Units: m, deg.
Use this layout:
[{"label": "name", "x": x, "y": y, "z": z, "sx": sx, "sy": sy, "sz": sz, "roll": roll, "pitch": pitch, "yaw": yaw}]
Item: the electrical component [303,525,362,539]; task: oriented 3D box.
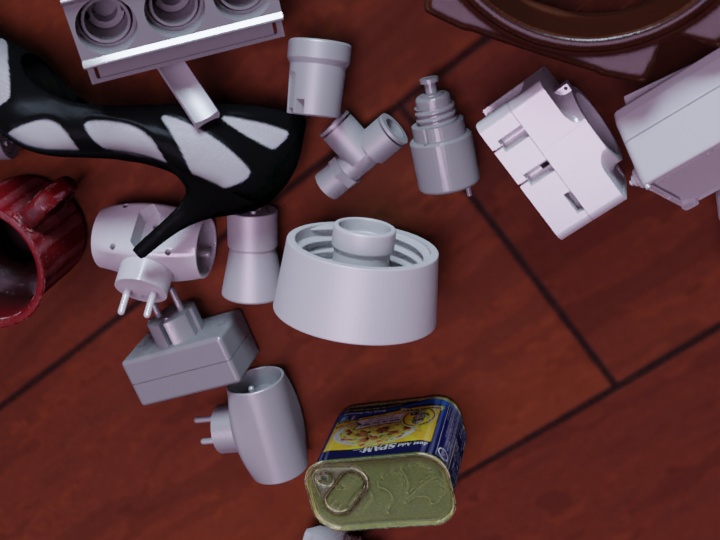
[{"label": "electrical component", "x": -0.014, "y": 0.221, "z": 0.830, "sx": 0.062, "sy": 0.043, "sz": 0.043, "roll": 5, "pitch": 114, "yaw": 10}]

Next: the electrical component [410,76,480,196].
[{"label": "electrical component", "x": 0.051, "y": -0.084, "z": 0.682, "sx": 0.040, "sy": 0.040, "sz": 0.078, "roll": -7, "pitch": 111, "yaw": 16}]

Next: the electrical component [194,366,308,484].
[{"label": "electrical component", "x": -0.085, "y": 0.117, "z": 0.801, "sx": 0.079, "sy": 0.043, "sz": 0.077, "roll": -7, "pitch": 111, "yaw": 16}]

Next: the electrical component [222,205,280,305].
[{"label": "electrical component", "x": -0.074, "y": -0.014, "z": 0.743, "sx": 0.044, "sy": 0.044, "sz": 0.065, "roll": 5, "pitch": 109, "yaw": 11}]

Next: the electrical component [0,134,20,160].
[{"label": "electrical component", "x": -0.273, "y": -0.093, "z": 0.756, "sx": 0.065, "sy": 0.044, "sz": 0.044, "roll": -3, "pitch": 112, "yaw": 10}]

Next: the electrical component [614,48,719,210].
[{"label": "electrical component", "x": 0.196, "y": -0.082, "z": 0.626, "sx": 0.096, "sy": 0.062, "sz": 0.061, "roll": -32, "pitch": 62, "yaw": 31}]

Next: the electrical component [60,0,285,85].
[{"label": "electrical component", "x": -0.114, "y": -0.168, "z": 0.649, "sx": 0.121, "sy": 0.063, "sz": 0.078, "roll": -15, "pitch": 128, "yaw": -5}]

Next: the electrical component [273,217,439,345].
[{"label": "electrical component", "x": 0.000, "y": 0.000, "z": 0.697, "sx": 0.108, "sy": 0.108, "sz": 0.060, "roll": 10, "pitch": 109, "yaw": 9}]

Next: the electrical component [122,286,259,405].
[{"label": "electrical component", "x": -0.130, "y": 0.047, "z": 0.779, "sx": 0.083, "sy": 0.047, "sz": 0.075, "roll": -15, "pitch": 109, "yaw": 19}]

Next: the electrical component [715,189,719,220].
[{"label": "electrical component", "x": 0.243, "y": -0.029, "z": 0.657, "sx": 0.045, "sy": 0.045, "sz": 0.055, "roll": -8, "pitch": 110, "yaw": 17}]

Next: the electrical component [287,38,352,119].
[{"label": "electrical component", "x": -0.027, "y": -0.120, "z": 0.678, "sx": 0.040, "sy": 0.040, "sz": 0.046, "roll": 7, "pitch": 96, "yaw": 10}]

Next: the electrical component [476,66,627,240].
[{"label": "electrical component", "x": 0.123, "y": -0.075, "z": 0.663, "sx": 0.056, "sy": 0.050, "sz": 0.089, "roll": -34, "pitch": 102, "yaw": 24}]

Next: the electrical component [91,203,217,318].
[{"label": "electrical component", "x": -0.147, "y": -0.003, "z": 0.748, "sx": 0.077, "sy": 0.079, "sz": 0.043, "roll": 6, "pitch": 154, "yaw": 11}]
